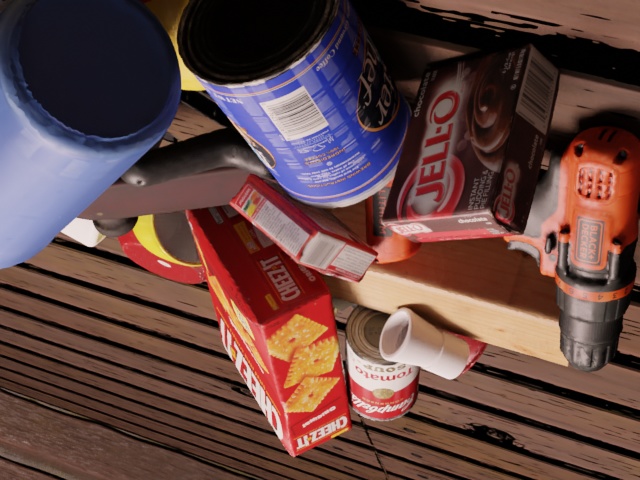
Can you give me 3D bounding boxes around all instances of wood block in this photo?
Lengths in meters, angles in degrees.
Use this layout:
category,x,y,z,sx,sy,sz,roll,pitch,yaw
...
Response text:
category,x,y,z,sx,sy,sz,roll,pitch,yaw
wood block,0.111,0.019,0.852,0.206,0.090,0.090,16,159,16

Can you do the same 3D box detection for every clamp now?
category,x,y,z,sx,sy,sz,roll,pitch,yaw
clamp,-0.057,-0.087,0.776,0.171,0.120,0.039,1,147,-8

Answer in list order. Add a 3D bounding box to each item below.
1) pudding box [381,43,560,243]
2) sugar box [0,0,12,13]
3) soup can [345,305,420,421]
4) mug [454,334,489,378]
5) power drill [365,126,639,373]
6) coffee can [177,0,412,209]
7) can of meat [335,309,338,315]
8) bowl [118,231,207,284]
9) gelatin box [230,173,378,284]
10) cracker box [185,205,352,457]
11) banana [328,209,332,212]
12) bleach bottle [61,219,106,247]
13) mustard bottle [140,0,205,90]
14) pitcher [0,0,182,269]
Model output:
category,x,y,z,sx,sy,sz,roll,pitch,yaw
pudding box,0.092,-0.056,0.649,0.039,0.113,0.090,31,158,-35
sugar box,-0.215,-0.206,0.632,0.093,0.048,0.176,47,172,23
soup can,0.055,0.104,0.927,0.068,0.068,0.102,17,146,13
mug,0.108,0.064,0.993,0.081,0.093,0.117,30,-166,-10
power drill,0.125,-0.003,0.739,0.188,0.057,0.184,13,124,24
coffee can,-0.011,-0.098,0.662,0.103,0.102,0.140,10,157,29
can of meat,-0.035,0.061,1.154,0.084,0.057,0.102,17,159,21
bowl,-0.156,0.002,1.129,0.162,0.055,0.162,18,160,7
gelatin box,-0.010,-0.007,0.742,0.073,0.030,0.089,40,-170,31
cracker box,-0.046,0.067,0.935,0.164,0.072,0.214,55,163,37
banana,-0.015,-0.012,0.944,0.070,0.037,0.198,61,162,20
bleach bottle,-0.299,-0.089,1.010,0.251,0.102,0.068,28,120,1
mustard bottle,-0.118,-0.169,0.652,0.096,0.058,0.191,20,161,30
pitcher,-0.192,-0.067,0.668,0.145,0.149,0.243,41,149,-16
